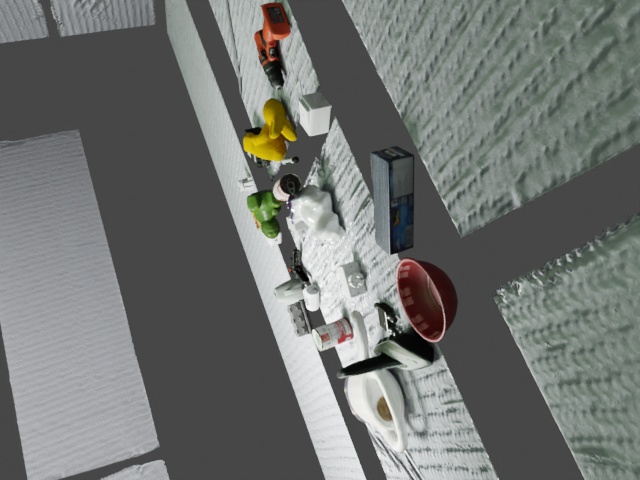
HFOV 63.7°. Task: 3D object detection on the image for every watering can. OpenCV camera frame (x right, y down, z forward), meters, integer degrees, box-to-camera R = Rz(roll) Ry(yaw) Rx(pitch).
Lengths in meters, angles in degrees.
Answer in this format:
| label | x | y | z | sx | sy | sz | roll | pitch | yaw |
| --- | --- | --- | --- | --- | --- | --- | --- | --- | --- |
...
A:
| label | x | y | z | sx | sy | sz | roll | pitch | yaw |
| --- | --- | --- | --- | --- | --- | --- | --- | --- | --- |
| watering can | 0.127 | 0.348 | 1.286 | 0.221 | 0.104 | 0.350 | 134 | 117 | -69 |

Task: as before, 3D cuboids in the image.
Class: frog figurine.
| label | x | y | z | sx | sy | sz | roll | pitch | yaw |
| --- | --- | --- | --- | --- | --- | --- | --- | --- | --- |
| frog figurine | 0.004 | -0.068 | 1.352 | 0.160 | 0.125 | 0.134 | 25 | 130 | 17 |
